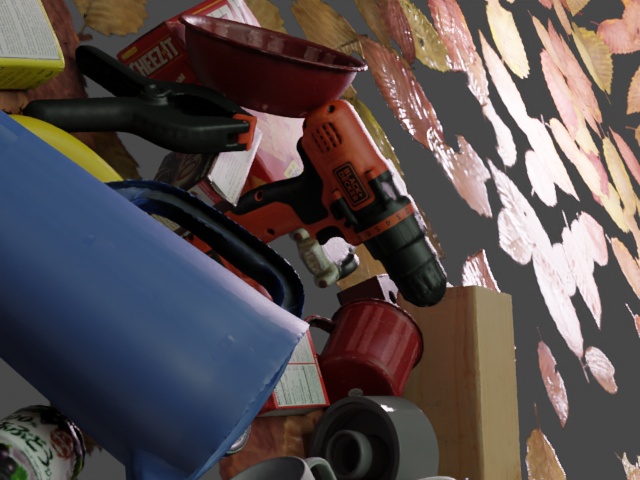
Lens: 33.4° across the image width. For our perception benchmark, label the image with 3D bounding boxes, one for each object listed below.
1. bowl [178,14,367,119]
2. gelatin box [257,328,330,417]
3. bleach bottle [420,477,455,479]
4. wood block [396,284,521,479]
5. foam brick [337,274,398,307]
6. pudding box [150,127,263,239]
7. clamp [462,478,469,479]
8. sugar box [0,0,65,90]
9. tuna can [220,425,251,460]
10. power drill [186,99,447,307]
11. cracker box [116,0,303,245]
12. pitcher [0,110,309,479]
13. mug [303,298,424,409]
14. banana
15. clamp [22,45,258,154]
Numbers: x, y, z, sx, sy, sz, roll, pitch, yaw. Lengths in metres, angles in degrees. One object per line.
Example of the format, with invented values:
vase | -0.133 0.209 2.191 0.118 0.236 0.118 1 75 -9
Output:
bowl | -0.045 -0.140 0.887 0.161 0.162 0.055 -16 125 -63
gelatin box | -0.034 0.112 0.910 0.089 0.030 0.073 10 59 -58
bleach bottle | 0.110 0.314 0.879 0.102 0.068 0.251 -103 178 -54
wood block | 0.135 0.154 1.044 0.090 0.090 0.206 16 70 -56
foam brick | 0.063 0.068 1.097 0.078 0.051 0.053 -2 68 -61
pudding box | -0.099 -0.050 0.870 0.039 0.090 0.113 44 32 -24
clamp | 0.169 0.266 0.952 0.164 0.210 0.036 5 53 -11
sugar box | -0.261 -0.151 0.730 0.175 0.048 0.093 -14 78 -59
tuna can | -0.089 0.123 0.794 0.086 0.034 0.086 44 33 -38
power drill | -0.006 0.001 0.885 0.184 0.188 0.057 61 26 -2
cracker box | -0.072 -0.119 1.003 0.213 0.072 0.164 57 28 -11
pitcher | -0.131 0.026 0.633 0.243 0.145 0.149 38 6 2
mug | 0.031 0.108 0.979 0.117 0.093 0.081 29 37 1
banana | -0.182 -0.039 0.782 0.197 0.037 0.069 35 61 -40
clamp | -0.137 -0.098 0.819 0.120 0.171 0.039 -60 164 -47
